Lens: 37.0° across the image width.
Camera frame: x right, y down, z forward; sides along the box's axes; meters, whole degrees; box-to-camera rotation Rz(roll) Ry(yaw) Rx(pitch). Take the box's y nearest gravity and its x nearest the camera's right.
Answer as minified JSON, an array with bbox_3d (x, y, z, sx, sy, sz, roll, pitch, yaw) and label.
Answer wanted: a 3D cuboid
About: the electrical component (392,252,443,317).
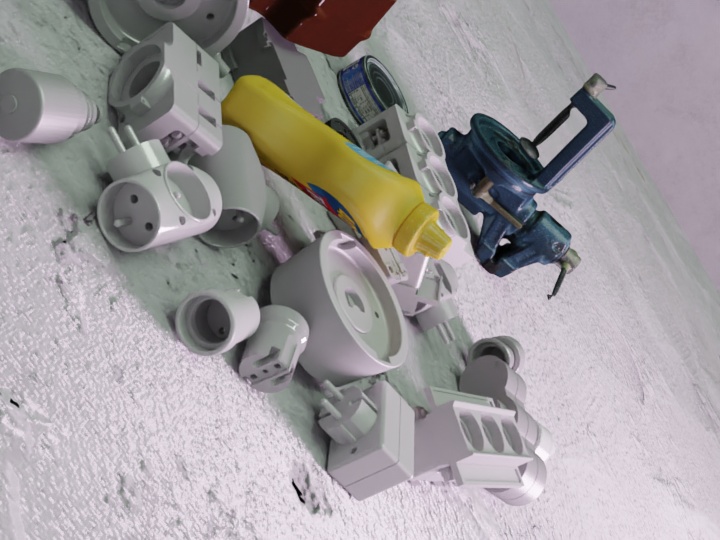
[{"bbox_3d":[0.032,-0.002,0.903,0.081,0.063,0.042,15,33,-1],"label":"electrical component"}]

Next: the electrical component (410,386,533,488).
[{"bbox_3d":[0.082,0.141,0.862,0.121,0.063,0.078,20,47,-58],"label":"electrical component"}]

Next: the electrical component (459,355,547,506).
[{"bbox_3d":[0.118,0.135,0.959,0.074,0.052,0.138,40,31,-42],"label":"electrical component"}]

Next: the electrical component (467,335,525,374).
[{"bbox_3d":[0.135,0.087,1.058,0.055,0.045,0.045,0,64,-65],"label":"electrical component"}]

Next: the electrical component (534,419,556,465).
[{"bbox_3d":[0.154,0.159,1.019,0.062,0.043,0.043,40,31,-39],"label":"electrical component"}]

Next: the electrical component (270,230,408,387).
[{"bbox_3d":[-0.020,0.032,0.773,0.108,0.060,0.108,46,27,-33],"label":"electrical component"}]

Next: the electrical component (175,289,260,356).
[{"bbox_3d":[-0.086,0.030,0.665,0.040,0.040,0.046,63,18,4],"label":"electrical component"}]

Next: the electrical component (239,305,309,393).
[{"bbox_3d":[-0.057,0.052,0.703,0.040,0.040,0.046,50,31,-26],"label":"electrical component"}]

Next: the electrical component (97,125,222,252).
[{"bbox_3d":[-0.130,-0.054,0.662,0.079,0.044,0.077,61,23,1],"label":"electrical component"}]

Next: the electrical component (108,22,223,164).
[{"bbox_3d":[-0.131,-0.116,0.723,0.056,0.050,0.089,39,32,-43],"label":"electrical component"}]

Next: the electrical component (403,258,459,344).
[{"bbox_3d":[0.065,0.030,0.977,0.079,0.043,0.077,64,23,6],"label":"electrical component"}]

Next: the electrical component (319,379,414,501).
[{"bbox_3d":[-0.003,0.107,0.744,0.076,0.047,0.065,49,26,-28],"label":"electrical component"}]

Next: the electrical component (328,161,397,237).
[{"bbox_3d":[0.020,-0.045,0.962,0.075,0.047,0.083,56,23,-13],"label":"electrical component"}]

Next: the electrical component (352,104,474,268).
[{"bbox_3d":[0.055,-0.078,1.055,0.089,0.062,0.150,33,36,-49],"label":"electrical component"}]

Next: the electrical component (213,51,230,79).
[{"bbox_3d":[-0.123,-0.173,0.825,0.061,0.035,0.035,49,26,-33],"label":"electrical component"}]

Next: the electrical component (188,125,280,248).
[{"bbox_3d":[-0.084,-0.050,0.755,0.079,0.044,0.077,37,33,-45],"label":"electrical component"}]

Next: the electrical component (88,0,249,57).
[{"bbox_3d":[-0.134,-0.203,0.748,0.108,0.108,0.060,41,24,-40],"label":"electrical component"}]

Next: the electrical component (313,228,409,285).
[{"bbox_3d":[0.000,0.000,0.849,0.042,0.064,0.081,-6,70,-66],"label":"electrical component"}]

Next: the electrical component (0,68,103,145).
[{"bbox_3d":[-0.176,-0.092,0.613,0.040,0.040,0.078,65,23,7],"label":"electrical component"}]
